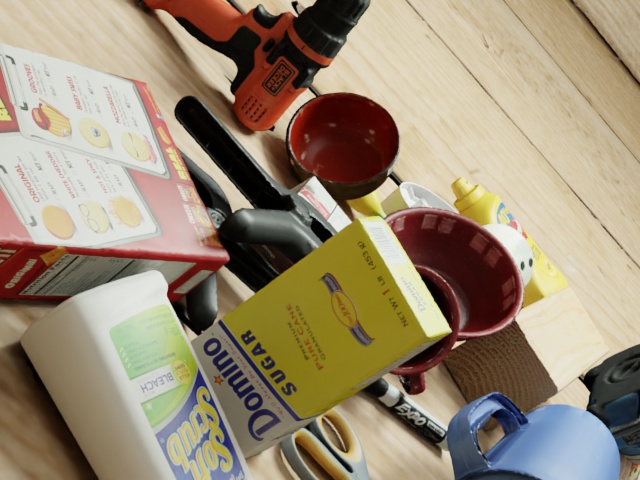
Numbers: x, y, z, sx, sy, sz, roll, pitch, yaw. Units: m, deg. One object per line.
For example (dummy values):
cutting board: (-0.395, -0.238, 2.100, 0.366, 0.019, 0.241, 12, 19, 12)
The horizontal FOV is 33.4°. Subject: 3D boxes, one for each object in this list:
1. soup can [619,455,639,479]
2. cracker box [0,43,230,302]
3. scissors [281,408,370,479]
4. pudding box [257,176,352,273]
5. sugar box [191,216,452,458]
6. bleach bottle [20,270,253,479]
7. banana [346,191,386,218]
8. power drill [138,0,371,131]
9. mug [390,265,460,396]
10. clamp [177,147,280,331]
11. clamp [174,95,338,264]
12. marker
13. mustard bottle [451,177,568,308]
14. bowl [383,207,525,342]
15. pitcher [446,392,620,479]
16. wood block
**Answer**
soup can: (0.286, 0.234, 1.121, 0.102, 0.069, 0.068, 15, 46, -50)
cracker box: (-0.178, -0.042, 0.703, 0.213, 0.072, 0.164, 6, 52, -55)
scissors: (0.045, 0.202, 0.831, 0.201, 0.016, 0.096, 43, 28, -20)
pudding box: (-0.006, 0.001, 0.963, 0.090, 0.039, 0.113, 51, 29, -8)
sugar box: (-0.008, 0.069, 0.726, 0.048, 0.176, 0.093, -2, 58, -60)
bleach bottle: (-0.080, 0.145, 0.648, 0.251, 0.068, 0.102, 59, 28, 6)
banana: (0.035, -0.091, 1.143, 0.069, 0.037, 0.198, 45, 26, -41)
power drill: (-0.065, -0.219, 0.990, 0.187, 0.185, 0.057, 43, 27, 0)
mug: (0.068, 0.077, 0.923, 0.081, 0.093, 0.117, -171, -116, -80)
clamp: (-0.082, -0.002, 0.844, 0.120, 0.039, 0.171, 14, 46, -54)
clamp: (-0.028, -0.011, 0.841, 0.209, 0.036, 0.164, 41, 17, -35)
marker: (0.077, 0.149, 0.941, 0.121, 0.020, 0.020, 40, 30, -25)
mustard bottle: (0.225, 0.002, 1.310, 0.191, 0.058, 0.096, 51, 28, -4)
bowl: (0.115, 0.044, 1.043, 0.162, 0.055, 0.162, 10, 47, -11)
pitcher: (0.184, 0.214, 0.917, 0.145, 0.149, 0.242, 18, 15, 19)
wood block: (0.222, 0.121, 1.129, 0.090, 0.091, 0.205, 60, 27, 10)
